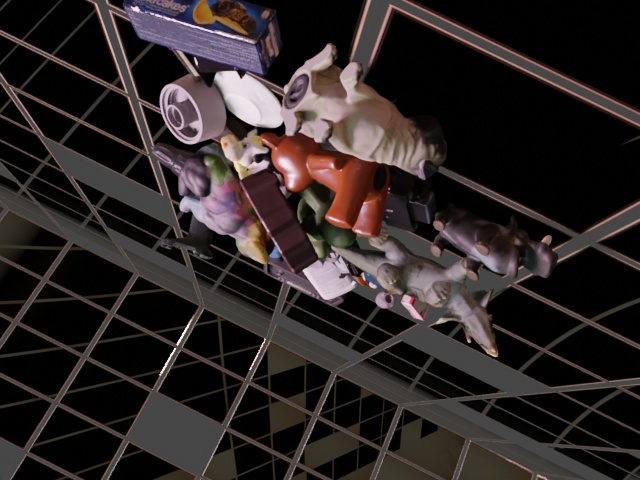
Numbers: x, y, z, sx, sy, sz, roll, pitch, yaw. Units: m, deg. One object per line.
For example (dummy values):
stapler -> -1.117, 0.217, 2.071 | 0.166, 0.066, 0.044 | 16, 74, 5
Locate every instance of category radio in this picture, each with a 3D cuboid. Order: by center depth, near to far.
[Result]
radio -> -0.036, 0.093, 1.429 | 0.230, 0.073, 0.131 | 28, 160, -1

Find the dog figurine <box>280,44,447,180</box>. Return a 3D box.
dog figurine -> 0.058, -0.152, 0.708 | 0.190, 0.121, 0.172 | 21, -158, -39

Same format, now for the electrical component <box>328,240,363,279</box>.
electrical component -> 0.050, 0.025, 1.186 | 0.075, 0.048, 0.119 | -16, 104, 59

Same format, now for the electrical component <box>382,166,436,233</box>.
electrical component -> 0.120, -0.070, 0.867 | 0.134, 0.058, 0.114 | 17, 160, 26

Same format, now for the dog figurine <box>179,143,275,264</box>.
dog figurine -> -0.152, -0.055, 1.006 | 0.219, 0.108, 0.191 | 37, 145, 14

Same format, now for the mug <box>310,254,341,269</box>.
mug -> -0.002, -0.003, 1.108 | 0.110, 0.107, 0.080 | 12, 158, 23

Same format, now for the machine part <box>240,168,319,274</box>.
machine part -> -0.063, -0.031, 0.874 | 0.179, 0.056, 0.179 | 60, 177, 5

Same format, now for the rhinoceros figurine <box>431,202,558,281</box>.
rhinoceros figurine -> 0.259, 0.006, 0.815 | 0.191, 0.112, 0.073 | 28, 136, 35

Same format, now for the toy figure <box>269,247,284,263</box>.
toy figure -> -0.098, -0.039, 1.114 | 0.089, 0.082, 0.180 | -1, 116, 31

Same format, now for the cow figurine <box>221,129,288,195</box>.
cow figurine -> -0.097, -0.134, 0.924 | 0.068, 0.098, 0.167 | 64, -172, 32

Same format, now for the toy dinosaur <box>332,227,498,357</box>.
toy dinosaur -> 0.188, 0.077, 1.073 | 0.405, 0.131, 0.192 | 26, 160, 19

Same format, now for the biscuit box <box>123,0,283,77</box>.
biscuit box -> -0.151, -0.277, 0.690 | 0.203, 0.059, 0.062 | 21, 160, 14

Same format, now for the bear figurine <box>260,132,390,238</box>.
bear figurine -> -0.001, -0.090, 0.794 | 0.196, 0.132, 0.120 | 13, 177, 29

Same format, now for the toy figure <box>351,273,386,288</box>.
toy figure -> 0.117, 0.075, 1.220 | 0.155, 0.064, 0.057 | 3, 113, 55

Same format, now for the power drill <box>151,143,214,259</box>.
power drill -> -0.267, -0.074, 1.119 | 0.232, 0.207, 0.086 | 19, 163, -13

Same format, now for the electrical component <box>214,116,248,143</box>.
electrical component -> -0.166, -0.187, 0.948 | 0.078, 0.045, 0.102 | 8, 153, 38

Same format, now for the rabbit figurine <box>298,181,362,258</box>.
rabbit figurine -> 0.025, -0.047, 0.933 | 0.170, 0.121, 0.159 | -134, 26, -74

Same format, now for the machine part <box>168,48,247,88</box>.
machine part -> -0.156, -0.260, 0.774 | 0.139, 0.039, 0.084 | 12, 147, 40
